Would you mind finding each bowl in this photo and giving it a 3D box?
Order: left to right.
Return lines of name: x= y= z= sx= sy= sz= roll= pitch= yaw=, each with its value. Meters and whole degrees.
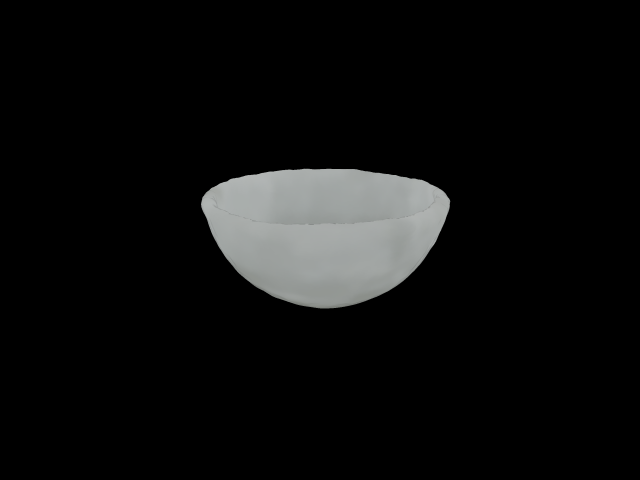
bowl: x=0.004 y=0.001 z=0.400 sx=0.167 sy=0.075 sz=0.167 roll=0 pitch=19 yaw=0
